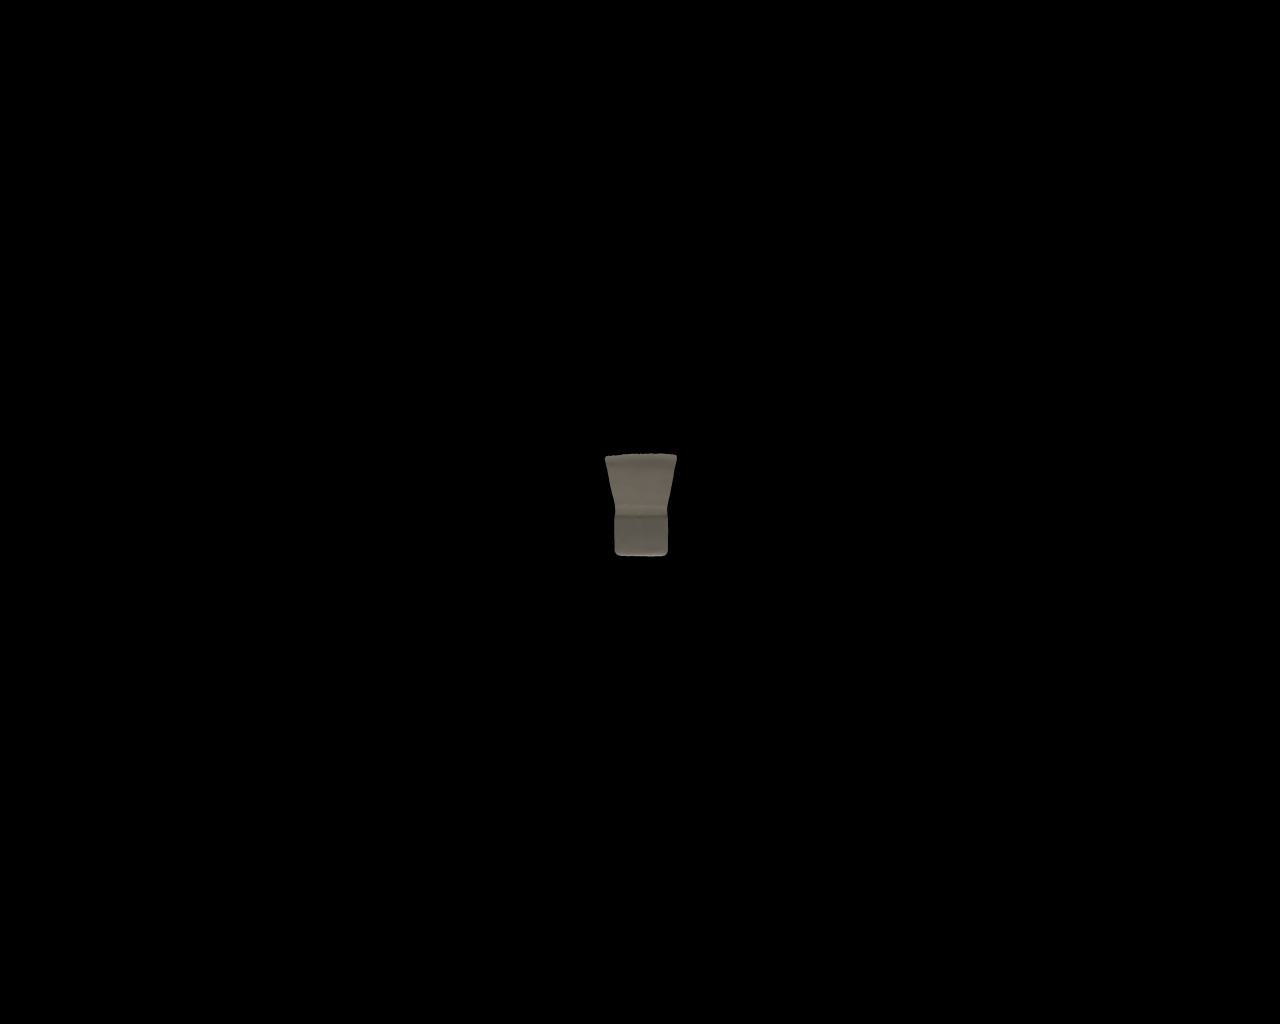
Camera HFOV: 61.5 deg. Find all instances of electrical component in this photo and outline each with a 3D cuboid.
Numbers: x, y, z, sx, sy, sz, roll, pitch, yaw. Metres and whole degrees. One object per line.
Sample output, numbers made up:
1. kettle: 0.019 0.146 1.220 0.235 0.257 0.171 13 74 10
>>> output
1. electrical component: 0.001 -0.003 0.650 0.044 0.065 0.044 0 0 0
